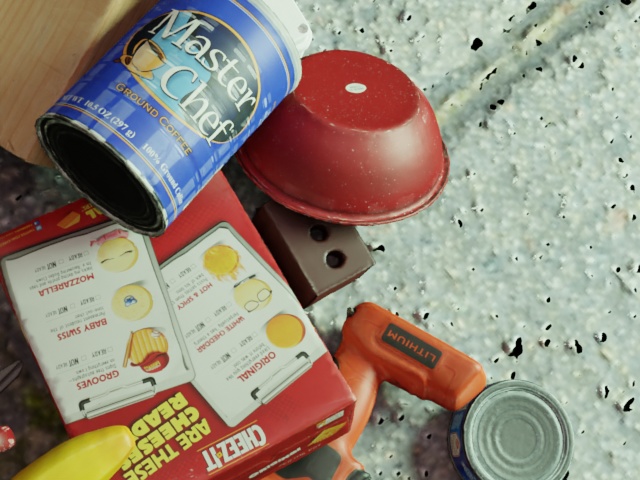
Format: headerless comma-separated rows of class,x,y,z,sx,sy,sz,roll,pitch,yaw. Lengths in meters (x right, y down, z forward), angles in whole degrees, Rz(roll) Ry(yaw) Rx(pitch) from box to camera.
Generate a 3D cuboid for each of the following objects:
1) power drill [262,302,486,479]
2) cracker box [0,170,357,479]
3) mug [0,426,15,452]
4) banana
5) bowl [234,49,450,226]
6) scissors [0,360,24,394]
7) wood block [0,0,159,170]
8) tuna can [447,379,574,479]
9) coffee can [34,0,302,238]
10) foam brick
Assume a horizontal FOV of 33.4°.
power drill,0.033,0.148,0.711,0.184,0.057,0.187,30,68,17
cracker box,-0.099,0.063,0.691,0.164,0.072,0.214,-26,65,-13
mug,-0.231,0.135,0.607,0.117,0.082,0.093,-25,87,-18
banana,-0.172,0.184,0.583,0.069,0.037,0.197,23,74,3
bowl,0.020,-0.085,0.754,0.162,0.055,0.162,7,45,-7
scissors,-0.256,0.160,0.649,0.201,0.016,0.096,-26,85,-16
wood block,-0.157,-0.156,0.711,0.091,0.090,0.206,33,96,14
tuna can,0.137,0.143,0.764,0.086,0.034,0.086,3,75,-10
coffee can,-0.093,-0.086,0.672,0.103,0.103,0.140,39,67,1
foam brick,-0.005,0.001,0.764,0.053,0.051,0.078,-29,82,-17
